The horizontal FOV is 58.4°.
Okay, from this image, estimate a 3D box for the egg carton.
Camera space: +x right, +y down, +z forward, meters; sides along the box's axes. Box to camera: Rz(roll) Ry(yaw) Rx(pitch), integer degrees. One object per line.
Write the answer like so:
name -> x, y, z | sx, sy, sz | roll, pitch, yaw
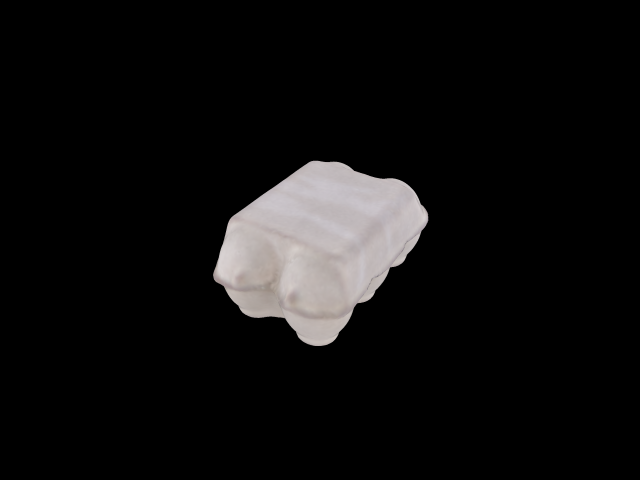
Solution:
egg carton -> 0.004, 0.001, 0.400 | 0.107, 0.069, 0.150 | 20, 40, 25
